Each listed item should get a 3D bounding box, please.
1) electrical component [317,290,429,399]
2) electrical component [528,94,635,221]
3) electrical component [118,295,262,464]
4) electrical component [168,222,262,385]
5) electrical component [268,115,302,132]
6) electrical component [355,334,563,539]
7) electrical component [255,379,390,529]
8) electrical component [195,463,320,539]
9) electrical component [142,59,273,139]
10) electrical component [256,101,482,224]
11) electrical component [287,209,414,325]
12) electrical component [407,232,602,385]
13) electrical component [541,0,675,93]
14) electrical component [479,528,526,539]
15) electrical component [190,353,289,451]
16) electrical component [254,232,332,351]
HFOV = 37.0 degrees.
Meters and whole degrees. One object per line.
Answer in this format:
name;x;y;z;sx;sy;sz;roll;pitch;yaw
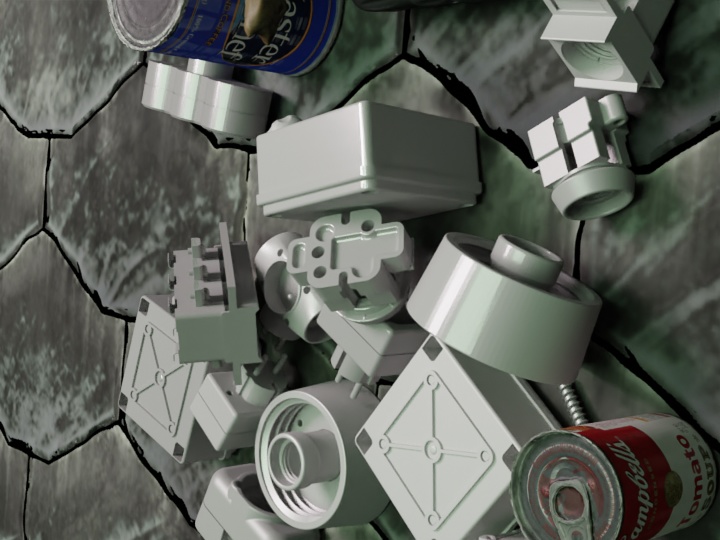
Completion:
electrical component;0.004;0.054;0.750;0.066;0.047;0.076;43;119;36
electrical component;0.131;-0.062;0.623;0.066;0.048;0.055;-30;62;42
electrical component;-0.143;0.088;0.893;0.109;0.056;0.108;30;112;42
electrical component;-0.111;0.024;0.811;0.121;0.063;0.078;-112;19;-64
electrical component;-0.045;-0.085;0.809;0.035;0.035;0.061;-49;60;34
electrical component;0.064;0.111;0.681;0.108;0.056;0.108;54;126;33
electrical component;-0.032;0.135;0.777;0.108;0.060;0.108;0;90;45
electrical component;-0.078;0.195;0.829;0.095;0.054;0.059;39;117;38
electrical component;-0.123;-0.157;0.875;0.138;0.052;0.073;24;106;43
electrical component;0.005;-0.066;0.706;0.109;0.109;0.056;-10;80;45
electrical component;0.000;0.000;0.697;0.078;0.057;0.058;-9;57;18
electrical component;0.088;0.014;0.626;0.108;0.108;0.060;34;108;40
electrical component;0.140;-0.138;0.595;0.042;0.081;0.063;15;72;43
electrical component;0.111;0.189;0.632;0.096;0.062;0.061;5;94;45
electrical component;-0.080;0.092;0.822;0.047;0.066;0.076;50;123;33
electrical component;-0.051;0.026;0.808;0.077;0.044;0.079;53;125;31
